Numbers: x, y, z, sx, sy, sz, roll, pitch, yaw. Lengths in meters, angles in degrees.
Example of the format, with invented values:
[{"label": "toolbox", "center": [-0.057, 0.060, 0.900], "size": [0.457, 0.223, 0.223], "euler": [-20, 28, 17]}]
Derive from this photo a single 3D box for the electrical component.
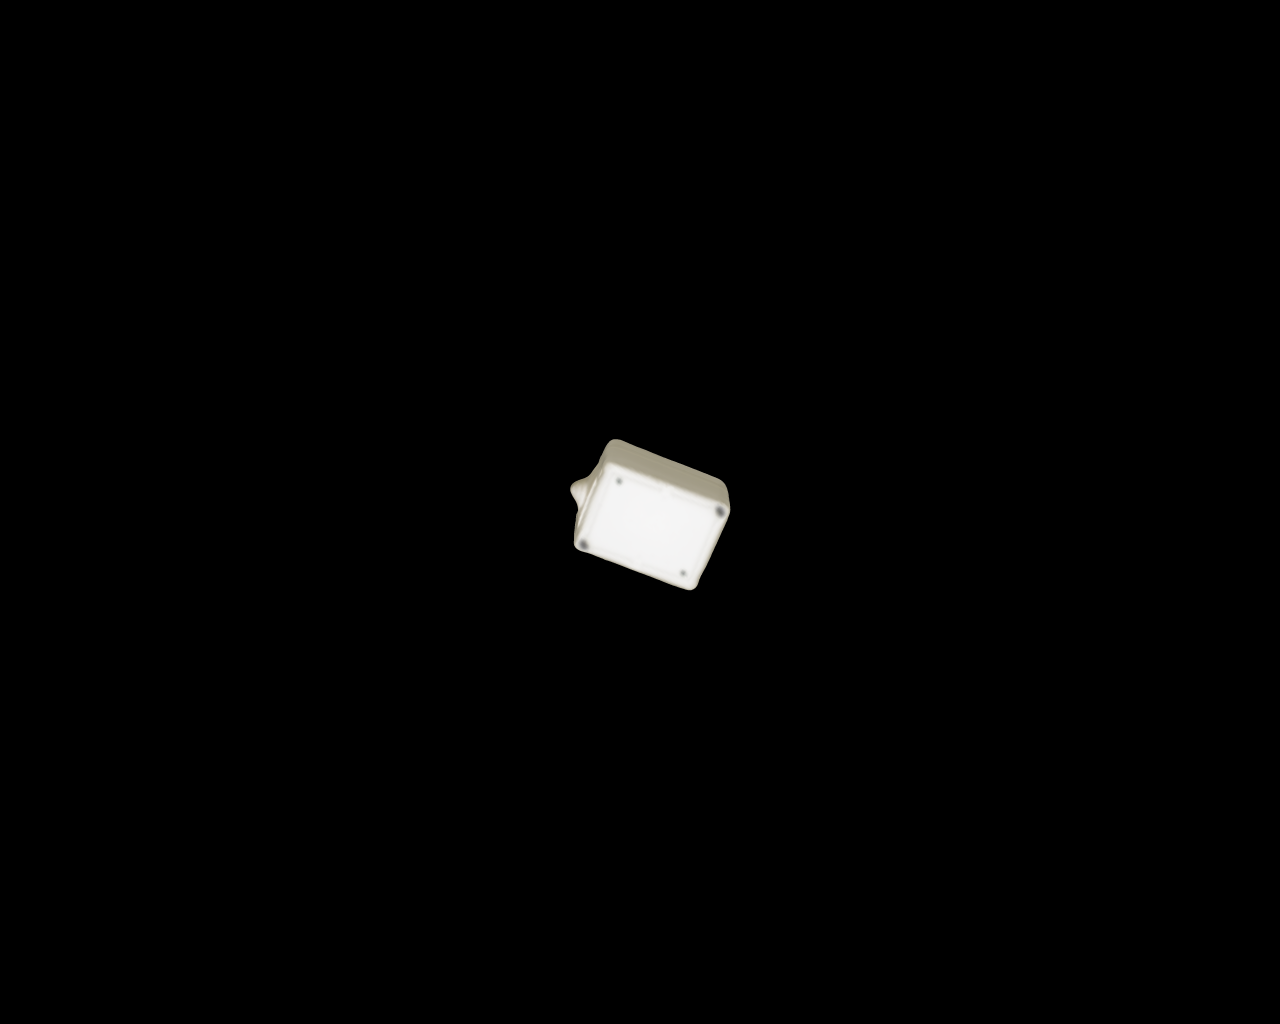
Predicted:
[{"label": "electrical component", "center": [0.001, -0.003, 0.650], "size": [0.096, 0.061, 0.061], "euler": [21, 18, -7]}]
